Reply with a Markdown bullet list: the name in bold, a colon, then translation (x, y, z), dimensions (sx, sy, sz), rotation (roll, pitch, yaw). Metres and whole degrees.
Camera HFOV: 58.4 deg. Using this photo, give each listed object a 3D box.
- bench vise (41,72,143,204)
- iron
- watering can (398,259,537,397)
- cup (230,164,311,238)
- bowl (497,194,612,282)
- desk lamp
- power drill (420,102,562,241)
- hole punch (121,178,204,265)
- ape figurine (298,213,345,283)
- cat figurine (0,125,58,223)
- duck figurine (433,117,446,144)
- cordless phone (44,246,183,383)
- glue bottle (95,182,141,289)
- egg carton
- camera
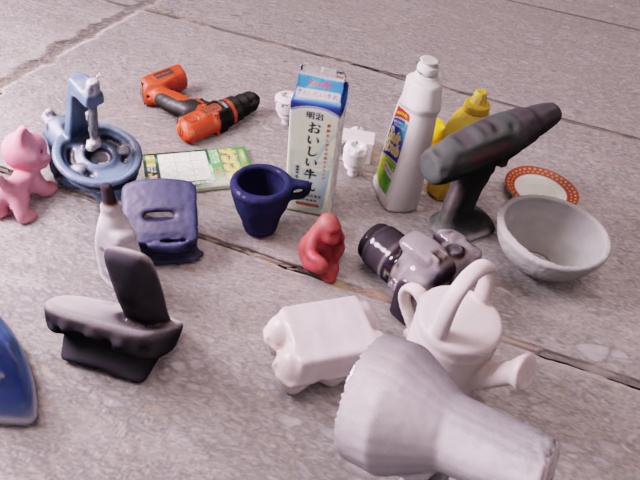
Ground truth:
- **bench vise**: translation (-0.350, -0.149, 0.821), dimensions (0.207, 0.220, 0.122), rotation (21, 45, 14)
- **iron**: translation (-0.404, 0.090, 0.616), dimensions (0.257, 0.141, 0.119), rotation (28, 47, 20)
- **watering can**: translation (0.162, 0.103, 0.649), dimensions (0.172, 0.194, 0.101), rotation (23, 45, 16)
- **cup**: translation (-0.074, -0.053, 0.852), dimensions (0.118, 0.095, 0.091), rotation (-3, 44, -11)
- **bowl**: translation (0.340, 0.009, 0.864), dimensions (0.167, 0.075, 0.167), rotation (4, 43, -4)
- **desk lamp**: translation (0.111, 0.207, 0.516), dimensions (0.202, 0.213, 0.118), rotation (29, 47, 21)
- **power drill**: translation (0.245, -0.099, 0.866), dimensions (0.230, 0.208, 0.075), rotation (-17, 48, -25)
- **hole punch**: translation (-0.221, -0.025, 0.804), dimensions (0.109, 0.091, 0.101), rotation (-3, 44, -12)
- **ape figurine**: translation (0.007, 0.003, 0.807), dimensions (0.078, 0.092, 0.076), rotation (-30, 55, -34)
- **cat figurine**: translation (-0.439, -0.108, 0.839), dimensions (0.067, 0.118, 0.128), rotation (8, 43, 0)
- **duck figurine**: translation (0.205, -0.177, 1.033), dimensions (0.078, 0.086, 0.104), rotation (-28, 53, -32)
- **cordless phone**: translation (-0.235, 0.063, 0.639), dimensions (0.147, 0.185, 0.094), rotation (11, 43, 4)
- **glue bottle**: translation (-0.252, -0.001, 0.712), dimensions (0.078, 0.173, 0.037), rotation (34, 49, 26)
- **egg carton**: translation (0.010, 0.126, 0.693), dimensions (0.150, 0.069, 0.107), rotation (-8, 45, -17)
- **camera**: translation (0.132, 0.023, 0.798), dimensions (0.143, 0.101, 0.136), rotation (-28, 54, -32)
